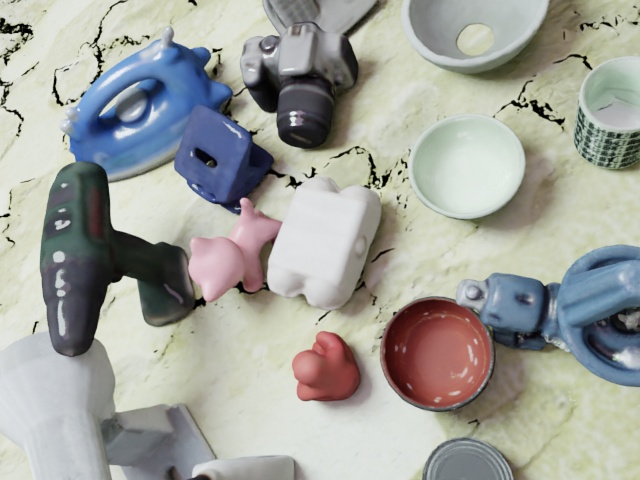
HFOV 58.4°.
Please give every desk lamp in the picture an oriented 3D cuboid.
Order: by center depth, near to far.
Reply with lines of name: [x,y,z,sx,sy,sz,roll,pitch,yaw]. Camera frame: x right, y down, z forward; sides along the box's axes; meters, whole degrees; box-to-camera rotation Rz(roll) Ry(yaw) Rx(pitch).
desk lamp: [-0.216,0.204,0.582,0.118,0.214,0.202,-42,65,1]

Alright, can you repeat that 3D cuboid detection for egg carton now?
egg carton: [0.006,0.002,0.656,0.107,0.069,0.150,14,77,22]

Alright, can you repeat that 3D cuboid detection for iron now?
iron: [-0.254,-0.174,0.761,0.258,0.142,0.118,-33,65,5]

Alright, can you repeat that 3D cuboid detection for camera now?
camera: [-0.034,-0.191,0.717,0.143,0.101,0.137,1,73,19]

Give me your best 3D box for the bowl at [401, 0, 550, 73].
bowl: [0.185,-0.262,0.683,0.167,0.075,0.167,-6,71,16]

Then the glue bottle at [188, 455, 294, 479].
glue bottle: [-0.087,0.231,0.553,0.078,0.173,0.037,-8,70,16]

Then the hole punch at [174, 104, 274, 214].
hole punch: [-0.129,-0.101,0.724,0.108,0.091,0.101,33,85,25]

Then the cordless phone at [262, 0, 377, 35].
cordless phone: [-0.014,-0.336,0.712,0.147,0.185,0.094,-41,65,2]

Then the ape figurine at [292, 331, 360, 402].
ape figurine: [0.000,0.136,0.601,0.076,0.092,0.078,39,87,25]

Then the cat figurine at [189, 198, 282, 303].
cat figurine: [-0.103,0.012,0.662,0.067,0.118,0.128,23,81,24]

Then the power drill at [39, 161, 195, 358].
power drill: [-0.229,0.033,0.647,0.075,0.209,0.229,-23,67,10]

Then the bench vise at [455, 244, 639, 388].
bench vise: [0.222,0.065,0.481,0.207,0.220,0.121,-11,69,15]
